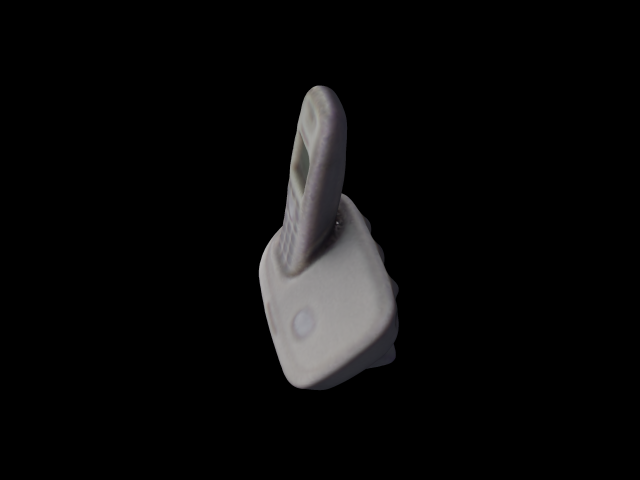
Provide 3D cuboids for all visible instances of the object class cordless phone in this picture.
[{"bbox_3d":[0.004,0.001,0.400,0.094,0.185,0.147,-13,47,-12],"label":"cordless phone"}]
